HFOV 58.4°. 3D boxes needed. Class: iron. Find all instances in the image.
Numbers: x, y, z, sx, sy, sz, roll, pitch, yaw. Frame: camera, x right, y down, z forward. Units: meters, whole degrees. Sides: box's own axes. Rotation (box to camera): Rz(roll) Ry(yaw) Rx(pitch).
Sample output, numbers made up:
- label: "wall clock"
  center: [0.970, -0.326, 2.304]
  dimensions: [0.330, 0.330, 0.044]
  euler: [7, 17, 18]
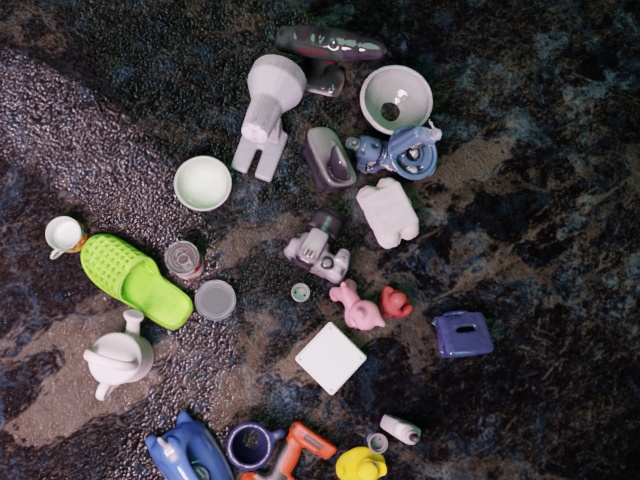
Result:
- label: "iron"
  center: [-0.233, 0.466, 1.101]
  dimensions: [0.119, 0.141, 0.258]
  euler: [-36, 84, -10]

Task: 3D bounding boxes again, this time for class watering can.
- label: "watering can"
  center: [-0.391, 0.221, 1.106]
  dimensions: [0.101, 0.194, 0.173]
  euler: [-1, 79, -4]

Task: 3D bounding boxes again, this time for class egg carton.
- label: "egg carton"
  center: [0.152, -0.061, 1.268]
  dimensions: [0.107, 0.069, 0.150]
  euler: [-26, 82, -9]

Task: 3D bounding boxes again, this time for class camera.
- label: "camera"
  center: [0.011, 0.004, 1.228]
  dimensions: [0.143, 0.100, 0.137]
  euler: [28, 79, 1]

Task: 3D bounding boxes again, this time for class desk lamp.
- label: "desk lamp"
  center: [-0.112, -0.255, 1.208]
  dimensions: [0.118, 0.213, 0.203]
  euler: [18, 79, -1]

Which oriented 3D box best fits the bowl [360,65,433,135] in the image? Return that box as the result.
- label: "bowl"
  center: [0.169, -0.310, 1.313]
  dimensions: [0.167, 0.074, 0.167]
  euler: [1, 79, -4]

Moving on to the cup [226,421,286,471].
- label: "cup"
  center: [-0.126, 0.400, 1.146]
  dimensions: [0.118, 0.095, 0.091]
  euler: [-20, 82, -8]

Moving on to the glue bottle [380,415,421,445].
- label: "glue bottle"
  center: [0.170, 0.382, 1.134]
  dimensions: [0.078, 0.173, 0.037]
  euler: [23, 78, 0]

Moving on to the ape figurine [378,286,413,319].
- label: "ape figurine"
  center: [0.161, 0.132, 1.221]
  dimensions: [0.076, 0.092, 0.078]
  euler: [-26, 82, -9]

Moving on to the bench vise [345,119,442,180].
- label: "bench vise"
  center: [0.165, -0.187, 1.216]
  dimensions: [0.207, 0.219, 0.121]
  euler: [-9, 80, -6]

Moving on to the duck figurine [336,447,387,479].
- label: "duck figurine"
  center: [0.086, 0.464, 1.156]
  dimensions: [0.104, 0.086, 0.077]
  euler: [-3, 80, -5]

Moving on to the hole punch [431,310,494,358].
- label: "hole punch"
  center: [0.304, 0.200, 1.221]
  dimensions: [0.108, 0.091, 0.101]
  euler: [-6, 80, -6]

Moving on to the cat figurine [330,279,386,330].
- label: "cat figurine"
  center: [0.079, 0.139, 1.200]
  dimensions: [0.067, 0.117, 0.128]
  euler: [-33, 83, -9]

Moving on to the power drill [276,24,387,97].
- label: "power drill"
  center: [0.019, -0.395, 1.248]
  dimensions: [0.229, 0.208, 0.076]
  euler: [12, 79, -2]

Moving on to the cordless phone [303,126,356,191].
- label: "cordless phone"
  center: [0.026, -0.189, 1.222]
  dimensions: [0.094, 0.185, 0.147]
  euler: [-26, 82, -9]
